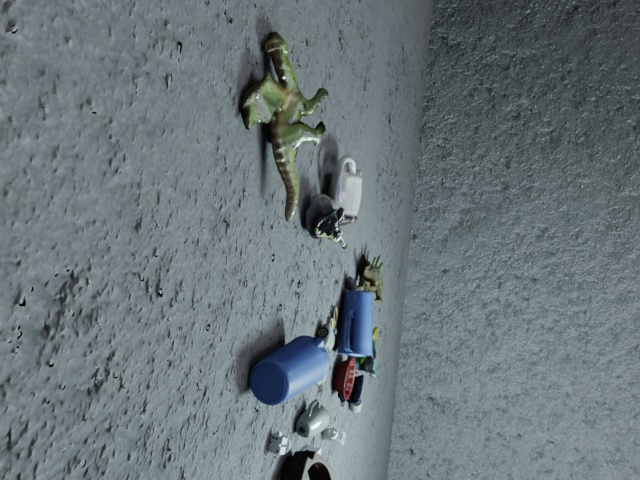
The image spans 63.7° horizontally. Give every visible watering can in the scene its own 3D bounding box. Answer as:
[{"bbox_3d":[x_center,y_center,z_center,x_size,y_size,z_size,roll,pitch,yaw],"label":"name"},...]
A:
[{"bbox_3d":[0.092,-0.158,1.706,0.348,0.104,0.224,-3,100,-75],"label":"watering can"}]

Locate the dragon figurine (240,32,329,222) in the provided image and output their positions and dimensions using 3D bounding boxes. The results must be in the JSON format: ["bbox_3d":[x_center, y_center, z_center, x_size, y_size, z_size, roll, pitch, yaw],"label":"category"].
[{"bbox_3d":[-0.098,-0.257,1.138,0.241,0.122,0.413,15,79,-55],"label":"dragon figurine"}]

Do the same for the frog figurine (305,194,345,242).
[{"bbox_3d":[0.005,-0.076,1.511,0.162,0.123,0.134,-122,-168,-56],"label":"frog figurine"}]
